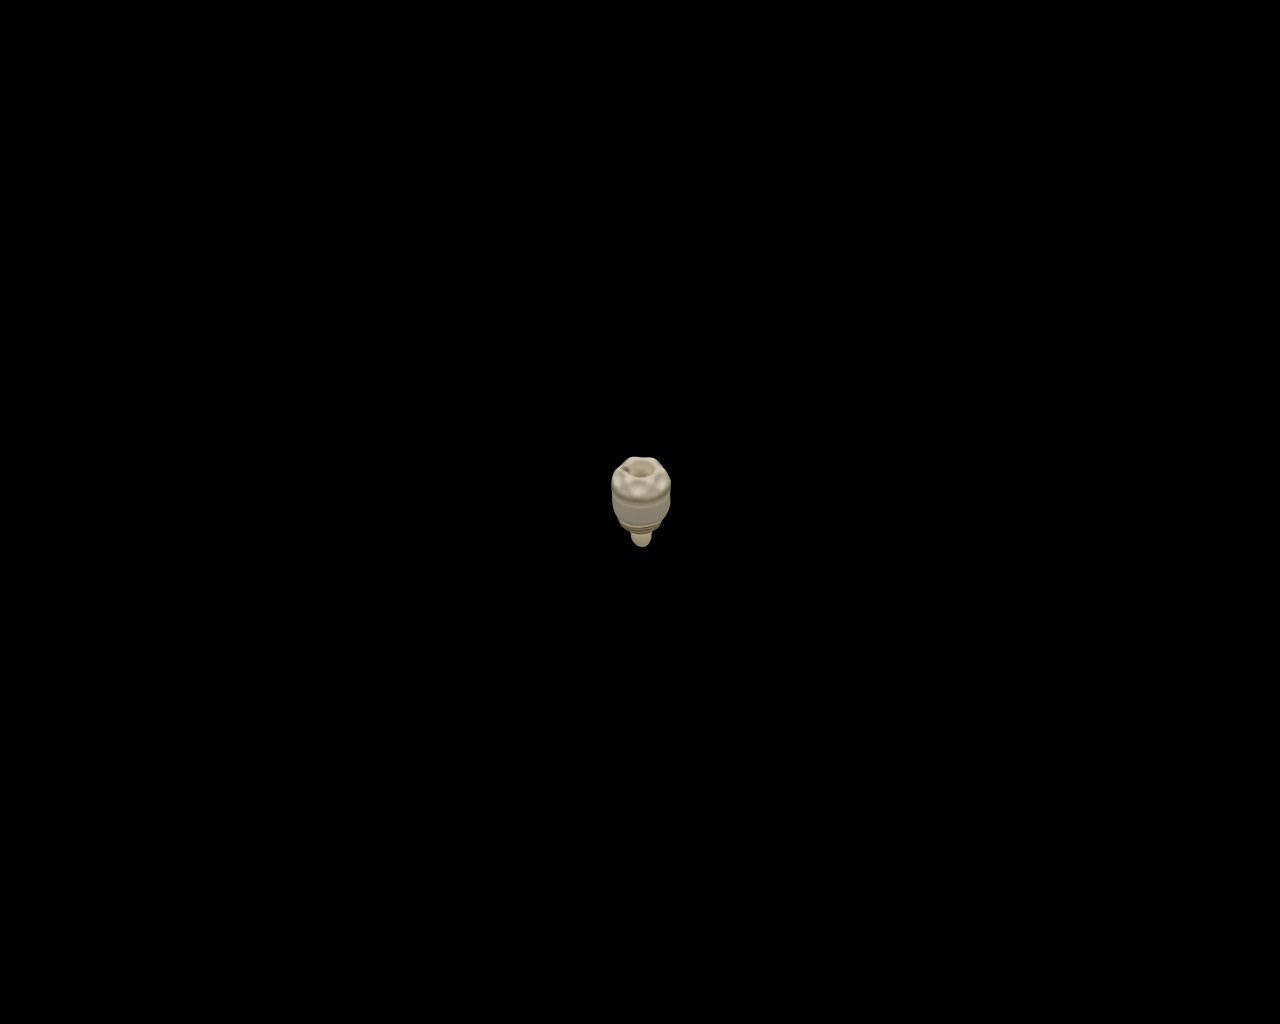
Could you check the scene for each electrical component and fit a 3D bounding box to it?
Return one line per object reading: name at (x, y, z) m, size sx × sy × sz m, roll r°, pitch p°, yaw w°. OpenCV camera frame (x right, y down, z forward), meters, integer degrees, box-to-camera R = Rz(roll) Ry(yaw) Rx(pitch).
electrical component at (0.001, -0.003, 0.650) m, size 0.035 × 0.061 × 0.035 m, roll 0°, pitch 40°, yaw 0°
